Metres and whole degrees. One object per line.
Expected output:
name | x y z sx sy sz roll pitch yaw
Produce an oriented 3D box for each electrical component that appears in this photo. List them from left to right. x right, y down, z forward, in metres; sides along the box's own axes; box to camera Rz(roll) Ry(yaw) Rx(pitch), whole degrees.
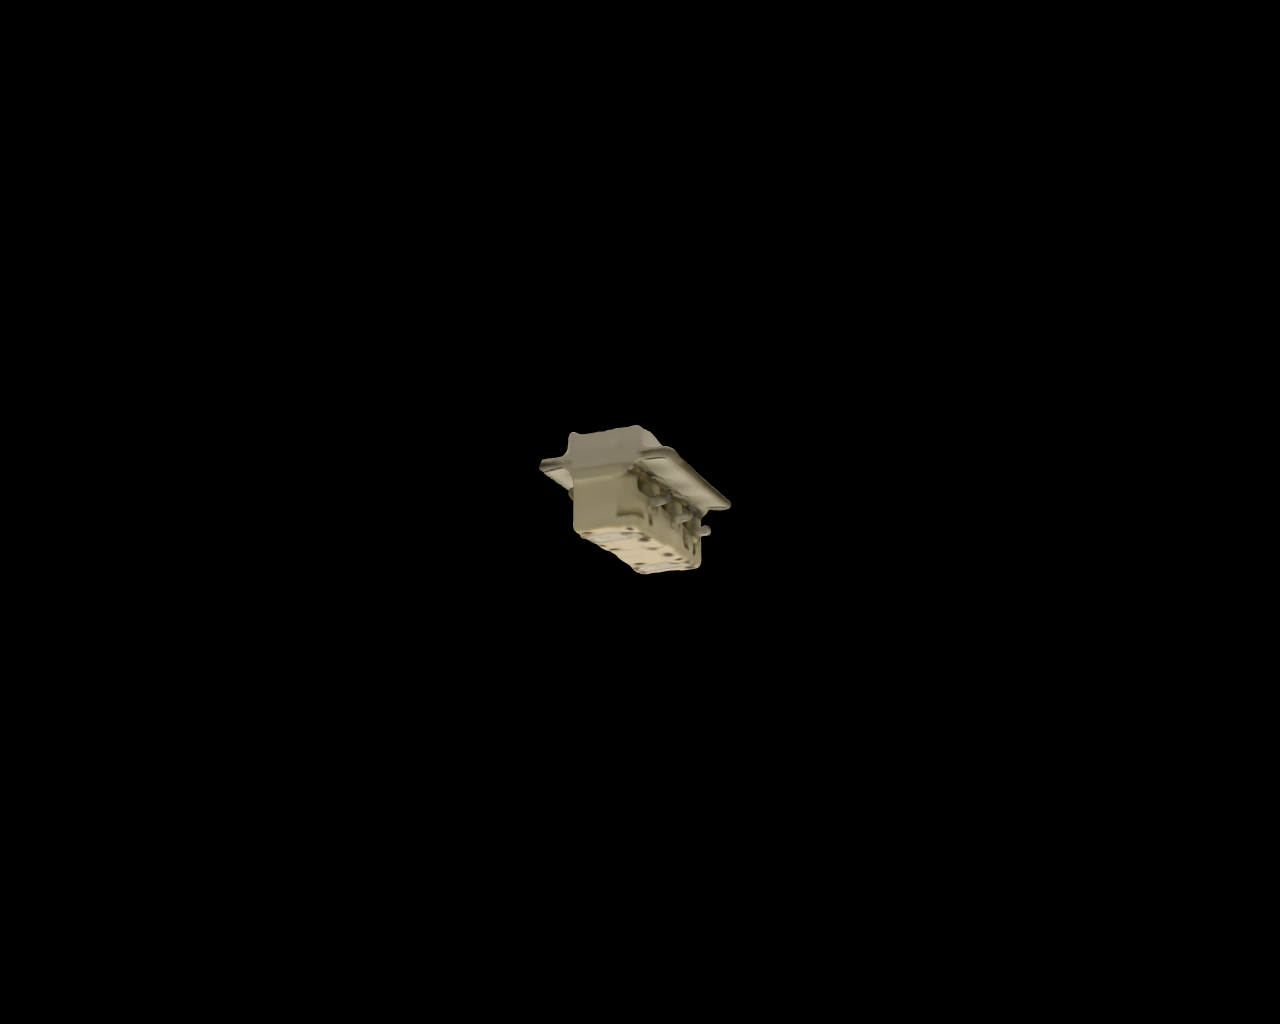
electrical component | 0.001 -0.003 0.650 0.079 0.063 0.121 -6 -17 19
